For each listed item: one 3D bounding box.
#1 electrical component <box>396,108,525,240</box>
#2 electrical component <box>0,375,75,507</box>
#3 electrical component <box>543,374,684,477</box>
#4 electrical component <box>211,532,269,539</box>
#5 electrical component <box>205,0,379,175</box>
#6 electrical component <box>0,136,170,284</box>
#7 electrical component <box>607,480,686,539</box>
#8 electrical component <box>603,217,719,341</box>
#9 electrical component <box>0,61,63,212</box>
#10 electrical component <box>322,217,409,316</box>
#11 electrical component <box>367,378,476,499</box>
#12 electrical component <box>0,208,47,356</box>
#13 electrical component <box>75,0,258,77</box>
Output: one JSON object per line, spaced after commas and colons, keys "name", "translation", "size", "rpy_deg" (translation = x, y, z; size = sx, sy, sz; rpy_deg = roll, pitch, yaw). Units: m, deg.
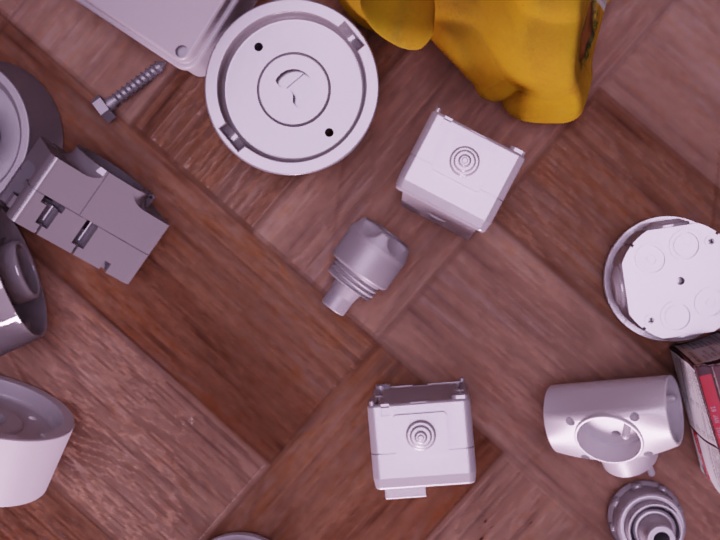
{"name": "electrical component", "translation": [0.060, -0.056, 0.663], "size": [0.062, 0.096, 0.061], "rpy_deg": [28, 94, 3]}
{"name": "electrical component", "translation": [-0.245, 0.112, 0.689], "size": [0.108, 0.108, 0.060], "rpy_deg": [20, 99, 4]}
{"name": "electrical component", "translation": [0.166, 0.104, 0.681], "size": [0.077, 0.044, 0.079], "rpy_deg": [-9, 125, 29]}
{"name": "electrical component", "translation": [-0.082, 0.217, 0.705], "size": [0.080, 0.051, 0.080], "rpy_deg": [0, 92, 4]}
{"name": "electrical component", "translation": [-0.040, -0.113, 0.688], "size": [0.108, 0.060, 0.108], "rpy_deg": [0, 92, 5]}
{"name": "electrical component", "translation": [-0.173, -0.041, 0.686], "size": [0.089, 0.050, 0.055], "rpy_deg": [33, 94, -33]}
{"name": "electrical component", "translation": [0.184, 0.161, 0.677], "size": [0.048, 0.062, 0.048], "rpy_deg": [0, 91, 4]}
{"name": "electrical component", "translation": [0.197, 0.006, 0.677], "size": [0.080, 0.051, 0.080], "rpy_deg": [0, 92, 4]}
{"name": "electrical component", "translation": [-0.258, -0.089, 0.705], "size": [0.108, 0.060, 0.108], "rpy_deg": [0, 92, 5]}
{"name": "electrical component", "translation": [0.000, 0.000, 0.696], "size": [0.043, 0.043, 0.062], "rpy_deg": [36, 95, 3]}
{"name": "electrical component", "translation": [0.039, 0.105, 0.669], "size": [0.062, 0.096, 0.061], "rpy_deg": [-5, 91, 4]}
{"name": "electrical component", "translation": [-0.244, 0.008, 0.690], "size": [0.064, 0.099, 0.099], "rpy_deg": [-19, 90, -2]}
{"name": "electrical component", "translation": [-0.131, -0.186, 0.695], "size": [0.113, 0.057, 0.078], "rpy_deg": [34, 94, 3]}
